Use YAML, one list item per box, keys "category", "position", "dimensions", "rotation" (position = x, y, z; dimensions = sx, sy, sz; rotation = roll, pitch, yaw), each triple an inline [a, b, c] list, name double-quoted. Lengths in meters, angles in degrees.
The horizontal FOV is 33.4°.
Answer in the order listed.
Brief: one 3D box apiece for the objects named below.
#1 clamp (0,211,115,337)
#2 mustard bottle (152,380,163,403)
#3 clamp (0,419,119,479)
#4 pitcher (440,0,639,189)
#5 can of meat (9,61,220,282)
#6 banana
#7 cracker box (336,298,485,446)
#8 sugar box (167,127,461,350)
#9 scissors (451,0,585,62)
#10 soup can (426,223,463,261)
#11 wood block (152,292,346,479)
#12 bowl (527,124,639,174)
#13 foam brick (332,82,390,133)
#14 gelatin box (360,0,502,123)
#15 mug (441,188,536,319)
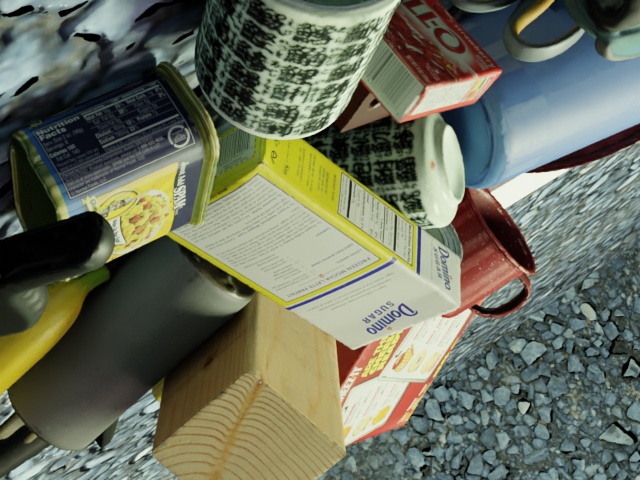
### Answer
- category: "clamp"
  position: [-0.154, 0.015, 0.494]
  dimensions: [0.172, 0.120, 0.039]
  rotation: [114, -11, -69]
- category: "mustard bottle"
  position: [-0.073, 0.080, 0.928]
  dimensions: [0.192, 0.058, 0.096]
  rotation: [-40, 165, 13]
- category: "clamp"
  position: [-0.178, 0.129, 0.884]
  dimensions: [0.210, 0.036, 0.164]
  rotation: [-42, 165, 19]
- category: "pitcher"
  position: [0.179, -0.137, 0.737]
  dimensions: [0.242, 0.149, 0.145]
  rotation: [-26, 177, -24]
- category: "can of meat"
  position: [-0.103, -0.030, 0.528]
  dimensions: [0.083, 0.057, 0.102]
  rotation: [-28, 162, -23]
- category: "banana"
  position: [-0.212, 0.088, 0.679]
  dimensions: [0.198, 0.037, 0.069]
  rotation: [-41, 165, 15]
- category: "cracker box"
  position: [0.047, 0.097, 0.947]
  dimensions: [0.213, 0.072, 0.164]
  rotation: [1, 123, -60]
- category: "sugar box"
  position: [-0.004, 0.001, 0.640]
  dimensions: [0.094, 0.048, 0.176]
  rotation: [-25, 136, 36]
- category: "scissors"
  position: [0.151, -0.182, 0.656]
  dimensions: [0.201, 0.096, 0.016]
  rotation: [-55, 160, -30]
- category: "soup can"
  position: [0.044, 0.020, 0.769]
  dimensions: [0.102, 0.068, 0.068]
  rotation: [-41, 165, 32]
- category: "wood block"
  position: [-0.048, 0.089, 0.751]
  dimensions: [0.091, 0.090, 0.206]
  rotation: [-41, -160, 16]
- category: "bowl"
  position: [0.212, -0.118, 0.890]
  dimensions: [0.162, 0.055, 0.162]
  rotation: [-21, -158, 9]
- category: "foam brick"
  position: [0.034, -0.104, 0.619]
  dimensions: [0.078, 0.051, 0.053]
  rotation: [-24, 161, -40]
- category: "gelatin box"
  position: [0.042, -0.106, 0.556]
  dimensions: [0.073, 0.089, 0.030]
  rotation: [-20, 155, -48]
- category: "mug"
  position: [0.122, 0.018, 0.869]
  dimensions: [0.082, 0.117, 0.093]
  rotation: [-36, -157, 21]
